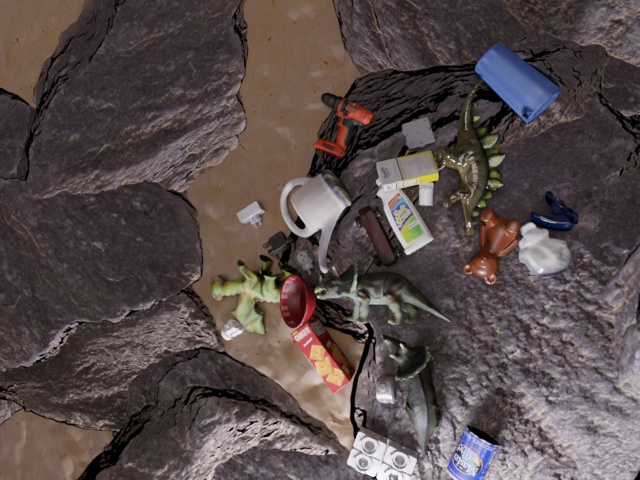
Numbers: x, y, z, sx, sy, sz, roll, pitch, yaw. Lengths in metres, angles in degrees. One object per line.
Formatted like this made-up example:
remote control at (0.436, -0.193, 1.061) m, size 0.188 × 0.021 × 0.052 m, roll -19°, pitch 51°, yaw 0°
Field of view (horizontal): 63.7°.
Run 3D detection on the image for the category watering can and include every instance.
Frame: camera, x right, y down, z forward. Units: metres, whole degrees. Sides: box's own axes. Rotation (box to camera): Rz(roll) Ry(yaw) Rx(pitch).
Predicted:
watering can at (0.005, -0.082, 1.631) m, size 0.223 × 0.103 × 0.354 m, roll -38°, pitch 60°, yaw 9°

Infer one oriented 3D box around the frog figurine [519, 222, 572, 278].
frog figurine at (0.643, 0.024, 1.490) m, size 0.136 × 0.124 × 0.159 m, roll -17°, pitch 94°, yaw 30°

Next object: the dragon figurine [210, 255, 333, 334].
dragon figurine at (-0.180, 0.195, 1.682) m, size 0.412 × 0.123 × 0.239 m, roll 25°, pitch 109°, yaw 11°
